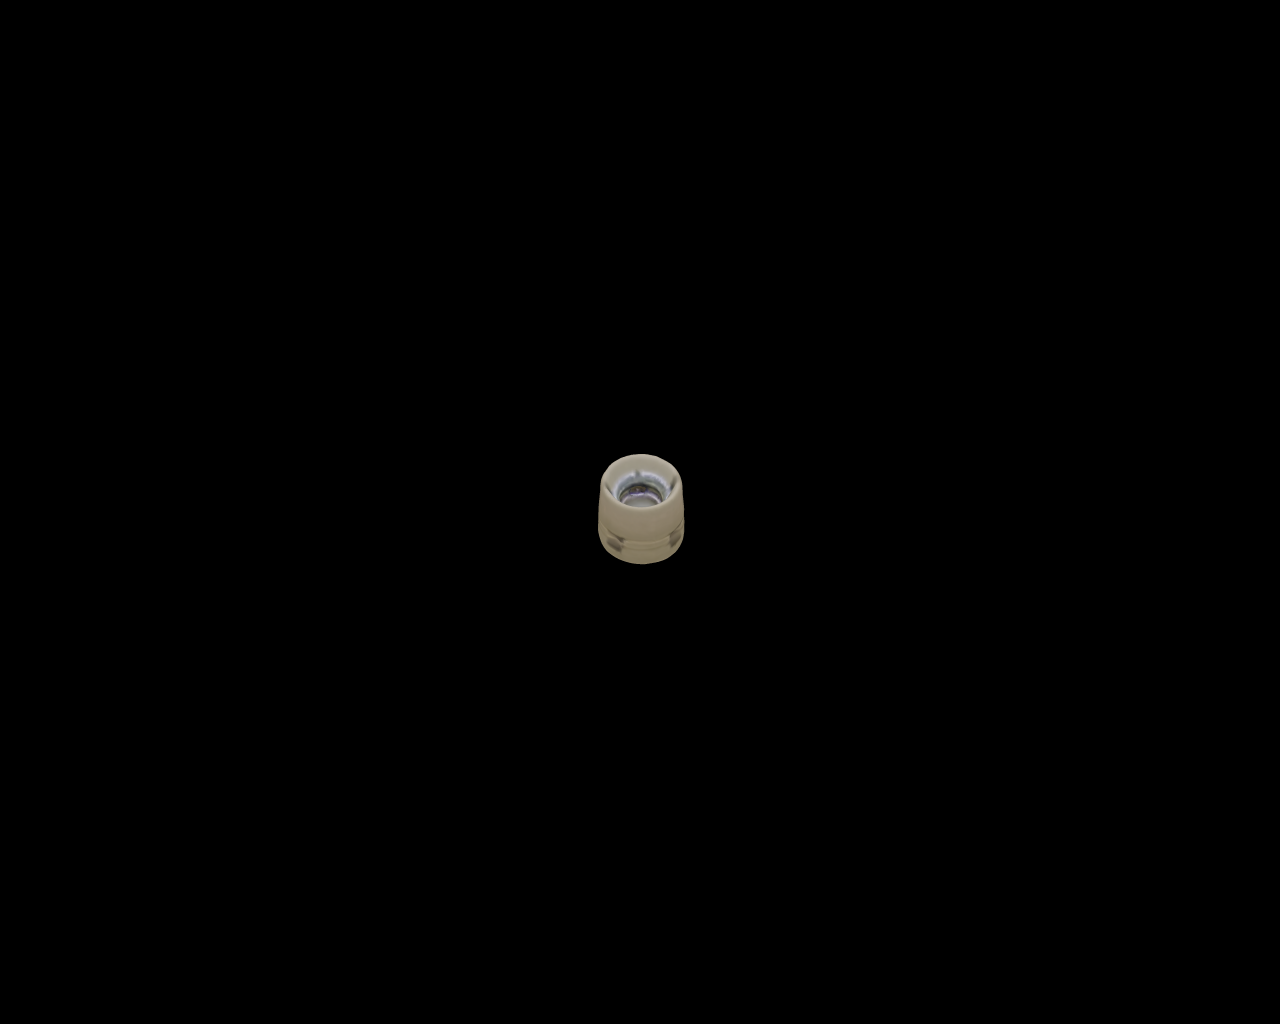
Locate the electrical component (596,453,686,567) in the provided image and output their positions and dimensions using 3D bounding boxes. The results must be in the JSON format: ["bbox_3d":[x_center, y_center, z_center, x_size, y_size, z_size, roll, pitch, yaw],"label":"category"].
[{"bbox_3d":[0.001,-0.003,0.650,0.055,0.055,0.047,0,-44,0],"label":"electrical component"}]
